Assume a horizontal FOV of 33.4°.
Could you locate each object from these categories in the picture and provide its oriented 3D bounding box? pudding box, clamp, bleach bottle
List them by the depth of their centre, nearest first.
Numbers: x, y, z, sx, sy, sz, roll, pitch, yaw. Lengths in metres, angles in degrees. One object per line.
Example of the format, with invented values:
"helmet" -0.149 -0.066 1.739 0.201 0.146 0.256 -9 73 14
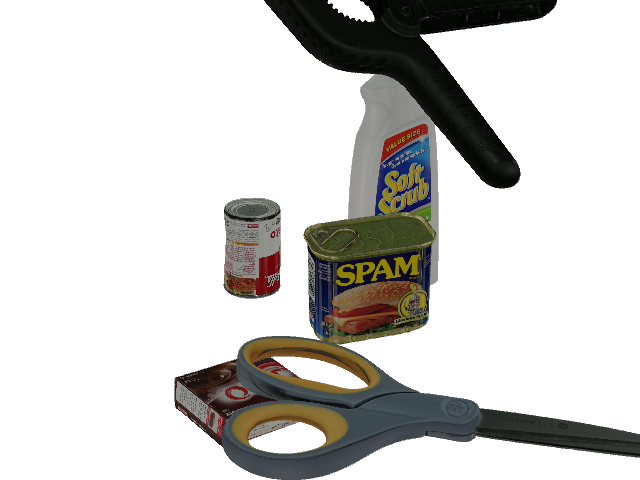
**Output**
"clamp" 0.052 -0.126 0.678 0.209 0.164 0.036 17 -31 -12
"pudding box" -0.075 0.156 1.056 0.113 0.039 0.090 -15 30 -37
"bleach bottle" 0.070 -0.072 1.099 0.102 0.251 0.068 -10 23 -16

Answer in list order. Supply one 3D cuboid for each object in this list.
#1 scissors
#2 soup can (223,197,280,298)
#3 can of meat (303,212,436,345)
"scissors" 0.045 0.086 0.461 0.202 0.016 0.096 15 35 22
"soup can" -0.081 0.008 1.257 0.068 0.102 0.068 1 24 -1
"can of meat" 0.039 0.031 0.859 0.102 0.084 0.057 -8 29 -13
